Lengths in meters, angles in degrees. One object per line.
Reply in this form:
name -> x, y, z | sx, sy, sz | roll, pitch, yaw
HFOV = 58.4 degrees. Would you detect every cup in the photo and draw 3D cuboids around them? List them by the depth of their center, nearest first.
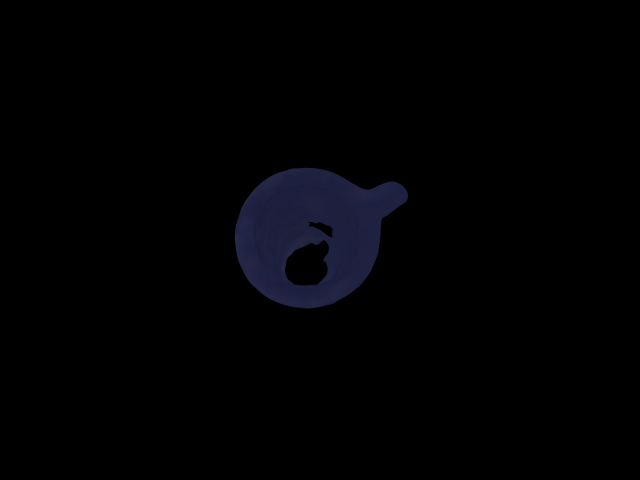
cup -> 0.004, 0.001, 0.400 | 0.118, 0.095, 0.091 | -27, 76, -7
